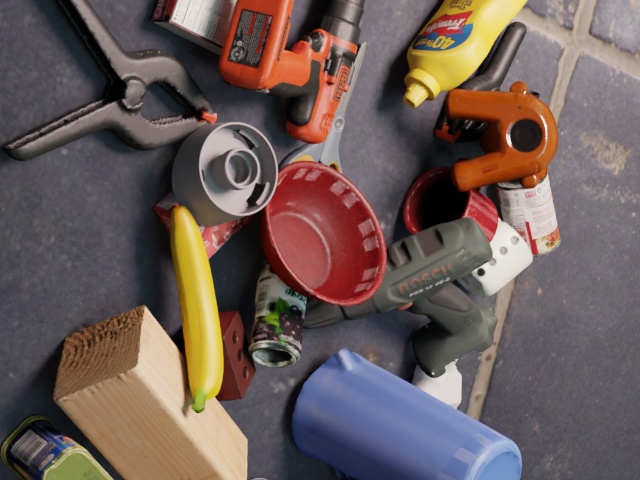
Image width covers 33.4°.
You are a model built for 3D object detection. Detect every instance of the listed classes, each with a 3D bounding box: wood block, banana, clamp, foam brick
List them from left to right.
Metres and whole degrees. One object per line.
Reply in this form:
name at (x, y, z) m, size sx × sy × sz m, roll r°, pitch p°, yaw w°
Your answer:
clamp at (-0.187, -0.127, 0.978) m, size 0.209 × 0.036 × 0.164 m, roll 22°, pitch 88°, yaw -44°
wood block at (-0.157, 0.174, 1.028) m, size 0.091 × 0.090 × 0.206 m, roll -22°, pitch 125°, yaw 12°
banana at (-0.116, 0.067, 1.023) m, size 0.037 × 0.070 × 0.198 m, roll -8°, pitch 78°, yaw -7°
foam brick at (-0.104, 0.120, 1.093) m, size 0.053 × 0.051 × 0.078 m, roll -66°, pitch 146°, yaw -58°
clamp at (0.204, -0.183, 1.290) m, size 0.171 × 0.039 × 0.120 m, roll -37°, pitch 127°, yaw -29°

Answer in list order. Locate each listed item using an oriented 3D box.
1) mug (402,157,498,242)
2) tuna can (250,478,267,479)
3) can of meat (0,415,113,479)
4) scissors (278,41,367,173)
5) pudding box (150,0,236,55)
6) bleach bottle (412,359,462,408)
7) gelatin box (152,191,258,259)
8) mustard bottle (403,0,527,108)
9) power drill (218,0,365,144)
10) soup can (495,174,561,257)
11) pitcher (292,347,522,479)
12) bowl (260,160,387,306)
mug at (0.162, -0.040, 1.265) m, size 0.081 × 0.093 × 0.117 m, roll 30°, pitch 75°, yaw -46°
tuna can at (-0.069, 0.314, 1.201) m, size 0.085 × 0.034 × 0.086 m, roll -12°, pitch 110°, yaw -38°
can of meat at (-0.238, 0.221, 0.999) m, size 0.057 × 0.084 × 0.102 m, roll -47°, pitch 127°, yaw -21°
scissors at (0.001, -0.120, 1.153) m, size 0.096 × 0.016 × 0.202 m, roll 1°, pitch 101°, yaw -40°
pudding box at (-0.097, -0.230, 1.025) m, size 0.113 × 0.039 × 0.090 m, roll 21°, pitch 89°, yaw -40°
bleach bottle at (0.112, 0.247, 1.319) m, size 0.102 × 0.068 × 0.251 m, roll 25°, pitch 83°, yaw -41°
gelatin box at (-0.114, -0.029, 1.071) m, size 0.089 × 0.030 × 0.073 m, roll -44°, pitch 126°, yaw -23°
mustard bottle at (0.152, -0.225, 1.198) m, size 0.191 × 0.096 × 0.058 m, roll -54°, pitch 129°, yaw -15°
power drill at (-0.018, -0.197, 1.051) m, size 0.187 × 0.057 × 0.184 m, roll 13°, pitch 92°, yaw -63°
soup can at (0.266, -0.038, 1.365) m, size 0.068 × 0.069 × 0.102 m, roll -33°, pitch 120°, yaw -29°
pitcher at (0.096, 0.234, 1.180) m, size 0.149 × 0.243 × 0.145 m, roll 40°, pitch 77°, yaw -47°
bowl at (-0.007, 0.001, 1.109) m, size 0.161 × 0.055 × 0.162 m, roll 21°, pitch 54°, yaw -33°
